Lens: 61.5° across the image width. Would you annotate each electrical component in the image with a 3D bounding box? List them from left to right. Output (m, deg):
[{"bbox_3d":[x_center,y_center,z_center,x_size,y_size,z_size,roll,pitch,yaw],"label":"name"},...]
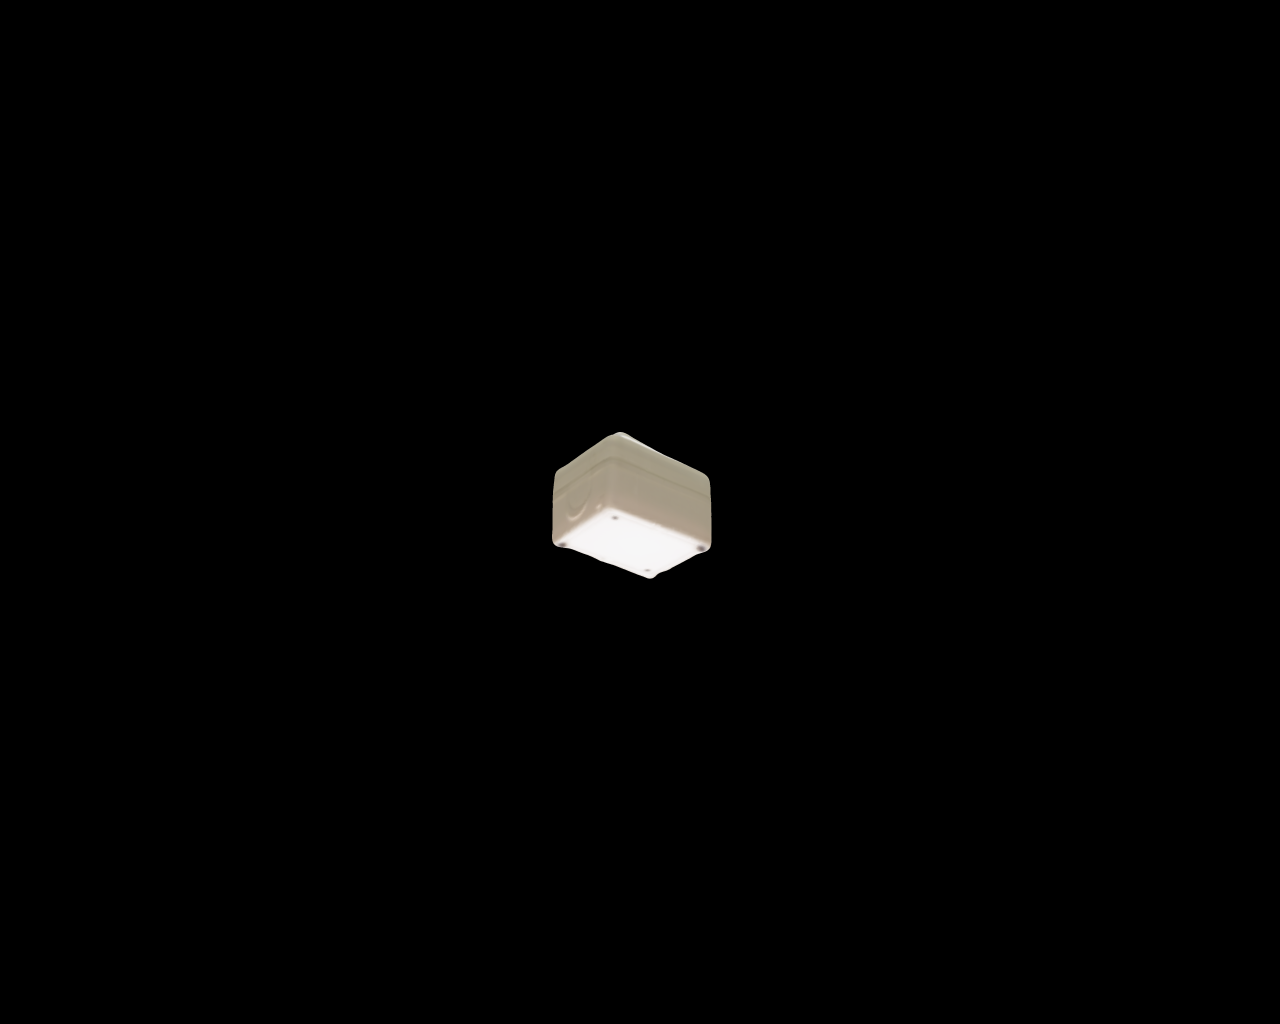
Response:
[{"bbox_3d":[0.001,-0.003,0.650,0.096,0.061,0.061,22,-36,-34],"label":"electrical component"}]
